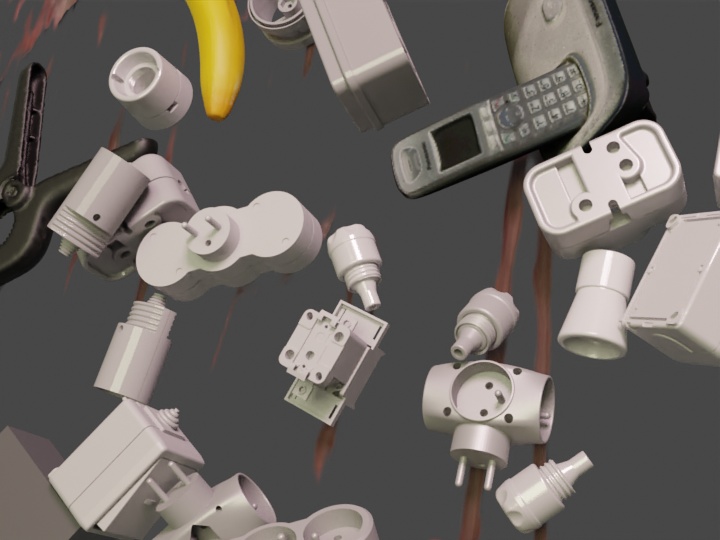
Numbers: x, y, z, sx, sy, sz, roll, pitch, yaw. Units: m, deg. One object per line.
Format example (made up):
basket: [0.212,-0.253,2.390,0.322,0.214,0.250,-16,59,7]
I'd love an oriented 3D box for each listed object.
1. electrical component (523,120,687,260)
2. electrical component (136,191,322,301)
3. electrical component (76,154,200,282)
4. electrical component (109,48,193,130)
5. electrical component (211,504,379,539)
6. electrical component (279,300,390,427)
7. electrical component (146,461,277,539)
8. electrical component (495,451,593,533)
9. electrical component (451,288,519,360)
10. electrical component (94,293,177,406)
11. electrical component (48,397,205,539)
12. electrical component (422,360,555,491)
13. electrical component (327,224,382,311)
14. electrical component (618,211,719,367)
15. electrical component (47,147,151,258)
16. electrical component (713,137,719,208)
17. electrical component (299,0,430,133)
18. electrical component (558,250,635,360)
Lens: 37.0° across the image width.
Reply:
electrical component: [0.163,-0.049,0.708,0.095,0.059,0.053,-24,63,12]
electrical component: [-0.105,-0.023,0.795,0.138,0.074,0.052,-15,65,16]
electrical component: [-0.180,-0.044,0.845,0.095,0.054,0.059,-34,62,6]
electrical component: [-0.174,-0.150,0.887,0.055,0.047,0.055,-8,68,19]
electrical component: [-0.050,0.207,0.693,0.138,0.073,0.052,-15,22,0]
electrical component: [-0.020,0.060,0.736,0.042,0.064,0.081,25,80,27]
electrical component: [-0.111,0.165,0.729,0.077,0.043,0.079,-38,101,4]
electrical component: [0.117,0.135,0.669,0.061,0.035,0.035,-36,61,3]
electrical component: [0.079,0.039,0.707,0.035,0.035,0.061,18,37,26]
electrical component: [-0.164,0.056,0.806,0.043,0.043,0.081,12,75,25]
electrical component: [-0.157,0.139,0.760,0.096,0.062,0.061,-46,61,0]
electrical component: [0.079,0.102,0.687,0.077,0.044,0.079,3,62,23]
electrical component: [0.000,0.000,0.768,0.035,0.035,0.061,-25,66,11]
electrical component: [0.216,0.008,0.656,0.061,0.062,0.096,32,79,-16]
electrical component: [-0.196,-0.045,0.794,0.043,0.043,0.081,30,83,28]
electrical component: [0.260,-0.077,0.679,0.062,0.061,0.096,7,73,24]
electrical component: [0.001,-0.170,0.808,0.057,0.078,0.113,-24,63,9]
electrical component: [0.156,0.020,0.695,0.044,0.044,0.065,7,68,24]
